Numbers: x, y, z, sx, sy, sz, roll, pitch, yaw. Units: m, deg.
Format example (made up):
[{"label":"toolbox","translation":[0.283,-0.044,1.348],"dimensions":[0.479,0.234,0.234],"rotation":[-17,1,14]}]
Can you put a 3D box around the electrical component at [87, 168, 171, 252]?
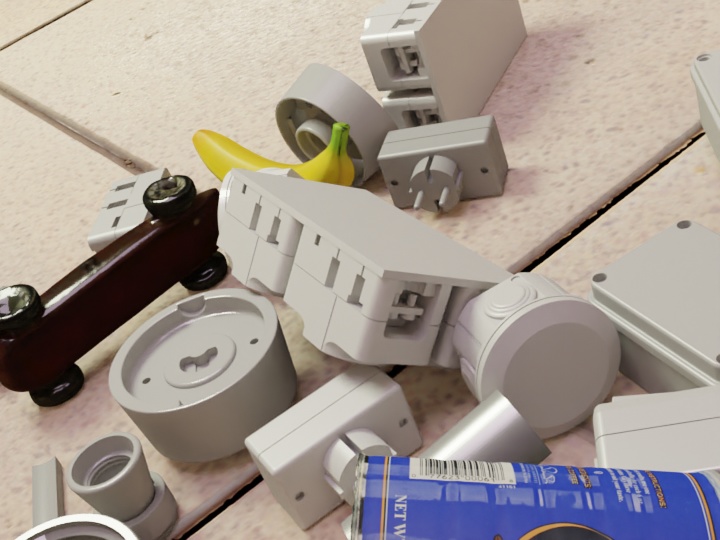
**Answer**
[{"label":"electrical component","translation":[-0.171,-0.036,0.857],"dimensions":[0.056,0.050,0.089],"rotation":[-13,35,14]}]

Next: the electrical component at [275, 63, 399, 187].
[{"label":"electrical component","translation":[-0.016,-0.114,0.840],"dimensions":[0.099,0.099,0.064],"rotation":[16,55,43]}]

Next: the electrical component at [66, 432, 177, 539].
[{"label":"electrical component","translation":[-0.132,0.125,0.604],"dimensions":[0.045,0.055,0.045],"rotation":[-15,34,11]}]

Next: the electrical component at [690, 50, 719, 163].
[{"label":"electrical component","translation":[0.280,-0.105,0.692],"dimensions":[0.109,0.056,0.108],"rotation":[-14,34,12]}]

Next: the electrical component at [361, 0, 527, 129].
[{"label":"electrical component","translation":[0.071,-0.193,0.890],"dimensions":[0.060,0.105,0.186],"rotation":[1,40,31]}]

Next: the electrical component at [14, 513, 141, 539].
[{"label":"electrical component","translation":[-0.145,0.171,0.532],"dimensions":[0.108,0.060,0.108],"rotation":[-11,40,10]}]

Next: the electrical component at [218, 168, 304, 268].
[{"label":"electrical component","translation":[-0.067,-0.034,0.770],"dimensions":[0.051,0.080,0.080],"rotation":[-6,37,15]}]

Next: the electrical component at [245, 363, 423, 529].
[{"label":"electrical component","translation":[-0.004,0.101,0.573],"dimensions":[0.083,0.047,0.076],"rotation":[-33,35,-16]}]

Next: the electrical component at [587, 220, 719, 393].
[{"label":"electrical component","translation":[0.182,0.030,0.558],"dimensions":[0.078,0.057,0.113],"rotation":[-31,34,-13]}]

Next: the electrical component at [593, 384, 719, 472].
[{"label":"electrical component","translation":[0.146,0.092,0.487],"dimensions":[0.096,0.061,0.061],"rotation":[-12,35,15]}]

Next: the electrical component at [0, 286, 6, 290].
[{"label":"electrical component","translation":[-0.276,0.056,0.794],"dimensions":[0.077,0.043,0.079],"rotation":[-38,37,-23]}]

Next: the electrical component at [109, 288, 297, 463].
[{"label":"electrical component","translation":[-0.090,0.069,0.655],"dimensions":[0.108,0.060,0.108],"rotation":[-15,34,11]}]

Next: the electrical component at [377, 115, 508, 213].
[{"label":"electrical component","translation":[0.057,-0.067,0.774],"dimensions":[0.083,0.047,0.075],"rotation":[-6,37,22]}]

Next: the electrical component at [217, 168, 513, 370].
[{"label":"electrical component","translation":[0.000,0.000,0.652],"dimensions":[0.105,0.060,0.186],"rotation":[7,17,-35]}]

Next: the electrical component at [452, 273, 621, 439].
[{"label":"electrical component","translation":[0.092,0.044,0.570],"dimensions":[0.080,0.080,0.051],"rotation":[-27,29,-7]}]
